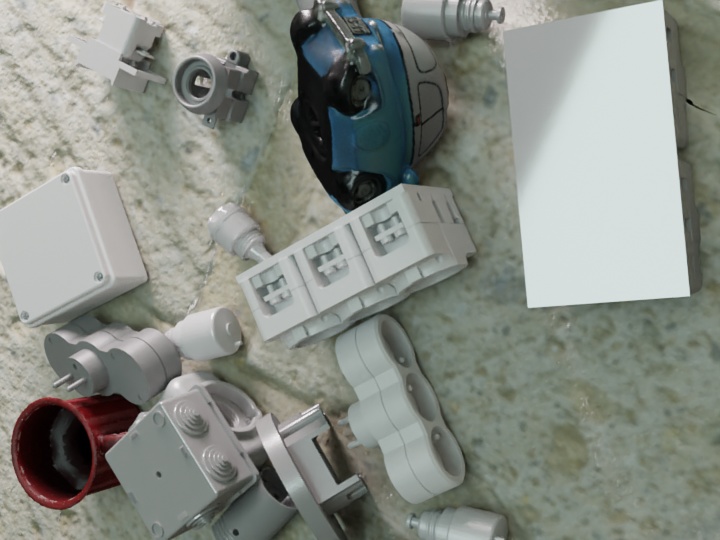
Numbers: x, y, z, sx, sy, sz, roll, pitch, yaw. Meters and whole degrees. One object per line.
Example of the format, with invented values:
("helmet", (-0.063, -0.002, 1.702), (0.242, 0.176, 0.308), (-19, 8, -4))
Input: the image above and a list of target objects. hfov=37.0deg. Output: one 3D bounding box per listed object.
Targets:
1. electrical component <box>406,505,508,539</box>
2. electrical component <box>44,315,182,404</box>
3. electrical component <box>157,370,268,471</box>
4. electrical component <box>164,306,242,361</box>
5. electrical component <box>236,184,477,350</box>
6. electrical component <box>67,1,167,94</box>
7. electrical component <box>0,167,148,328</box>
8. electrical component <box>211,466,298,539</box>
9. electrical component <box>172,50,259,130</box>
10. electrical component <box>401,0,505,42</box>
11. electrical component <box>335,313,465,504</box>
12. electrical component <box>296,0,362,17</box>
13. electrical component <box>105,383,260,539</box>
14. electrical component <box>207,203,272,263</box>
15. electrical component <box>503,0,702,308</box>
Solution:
("electrical component", (0.072, 0.192, 0.786), (0.078, 0.040, 0.040), (8, 95, 27))
("electrical component", (-0.220, 0.081, 0.894), (0.138, 0.074, 0.052), (7, 119, 40))
("electrical component", (-0.120, 0.130, 0.869), (0.095, 0.054, 0.059), (44, 119, 19))
("electrical component", (-0.135, 0.056, 0.887), (0.078, 0.040, 0.040), (-15, 85, 27))
("electrical component", (0.000, 0.000, 0.790), (0.150, 0.089, 0.061), (-28, 79, 25))
("electrical component", (-0.202, -0.190, 0.913), (0.081, 0.042, 0.063), (30, 103, 23))
("electrical component", (-0.255, -0.019, 0.937), (0.109, 0.056, 0.108), (-25, 80, 25))
("electrical component", (-0.086, 0.201, 0.865), (0.043, 0.043, 0.081), (47, 111, 18))
("electrical component", (-0.118, -0.147, 0.864), (0.048, 0.055, 0.066), (26, 103, 24))
("electrical component", (0.066, -0.186, 0.778), (0.078, 0.040, 0.040), (9, 96, 26))
("electrical component", (0.016, 0.110, 0.805), (0.074, 0.052, 0.138), (-30, 78, 24))
("electrical component", (-0.027, -0.208, 0.823), (0.043, 0.043, 0.081), (-24, 80, 25))
("electrical component", (-0.138, 0.149, 0.821), (0.100, 0.048, 0.099), (-43, 75, 31))
("electrical component", (-0.093, -0.024, 0.867), (0.061, 0.035, 0.035), (42, 109, 17))
("electrical component", (0.164, -0.072, 0.721), (0.105, 0.060, 0.186), (-5, 89, 27))
